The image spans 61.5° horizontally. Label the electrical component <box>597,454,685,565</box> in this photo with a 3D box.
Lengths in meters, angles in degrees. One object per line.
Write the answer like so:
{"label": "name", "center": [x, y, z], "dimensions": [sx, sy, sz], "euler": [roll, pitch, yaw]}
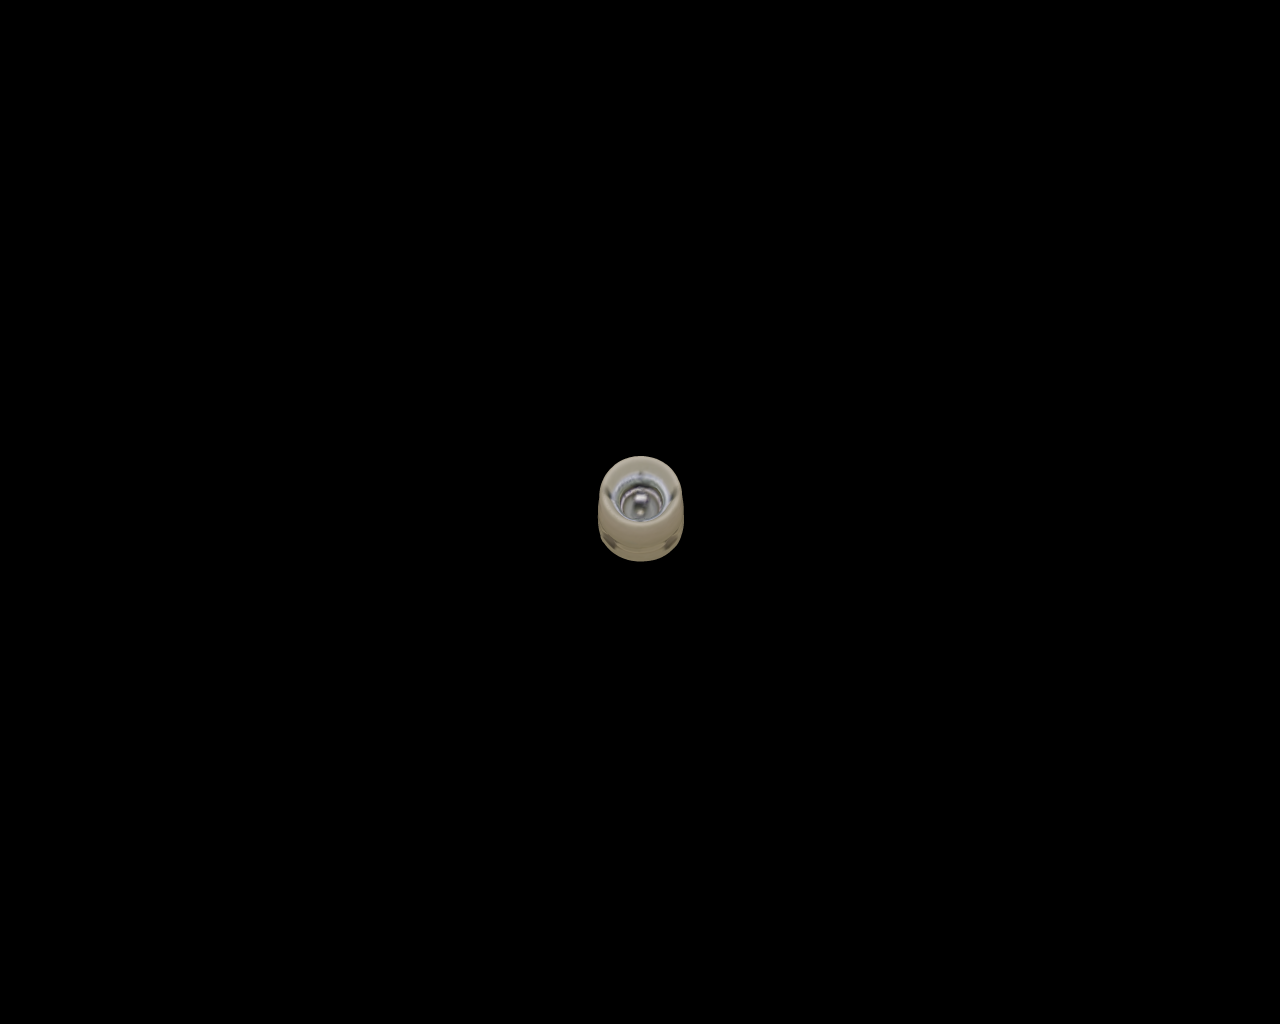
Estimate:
{"label": "electrical component", "center": [0.001, -0.003, 0.650], "dimensions": [0.055, 0.055, 0.047], "euler": [0, -27, 0]}
